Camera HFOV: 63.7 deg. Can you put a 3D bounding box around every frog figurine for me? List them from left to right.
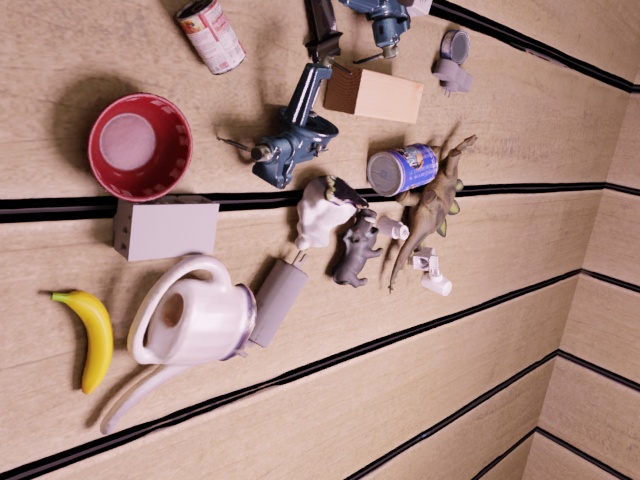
[{"bbox_3d":[0.003,-0.054,1.083,0.138,0.124,0.157,-10,150,-52],"label":"frog figurine"}]

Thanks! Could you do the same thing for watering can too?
[{"bbox_3d":[-0.241,0.182,0.907,0.223,0.105,0.345,14,106,-48],"label":"watering can"}]
